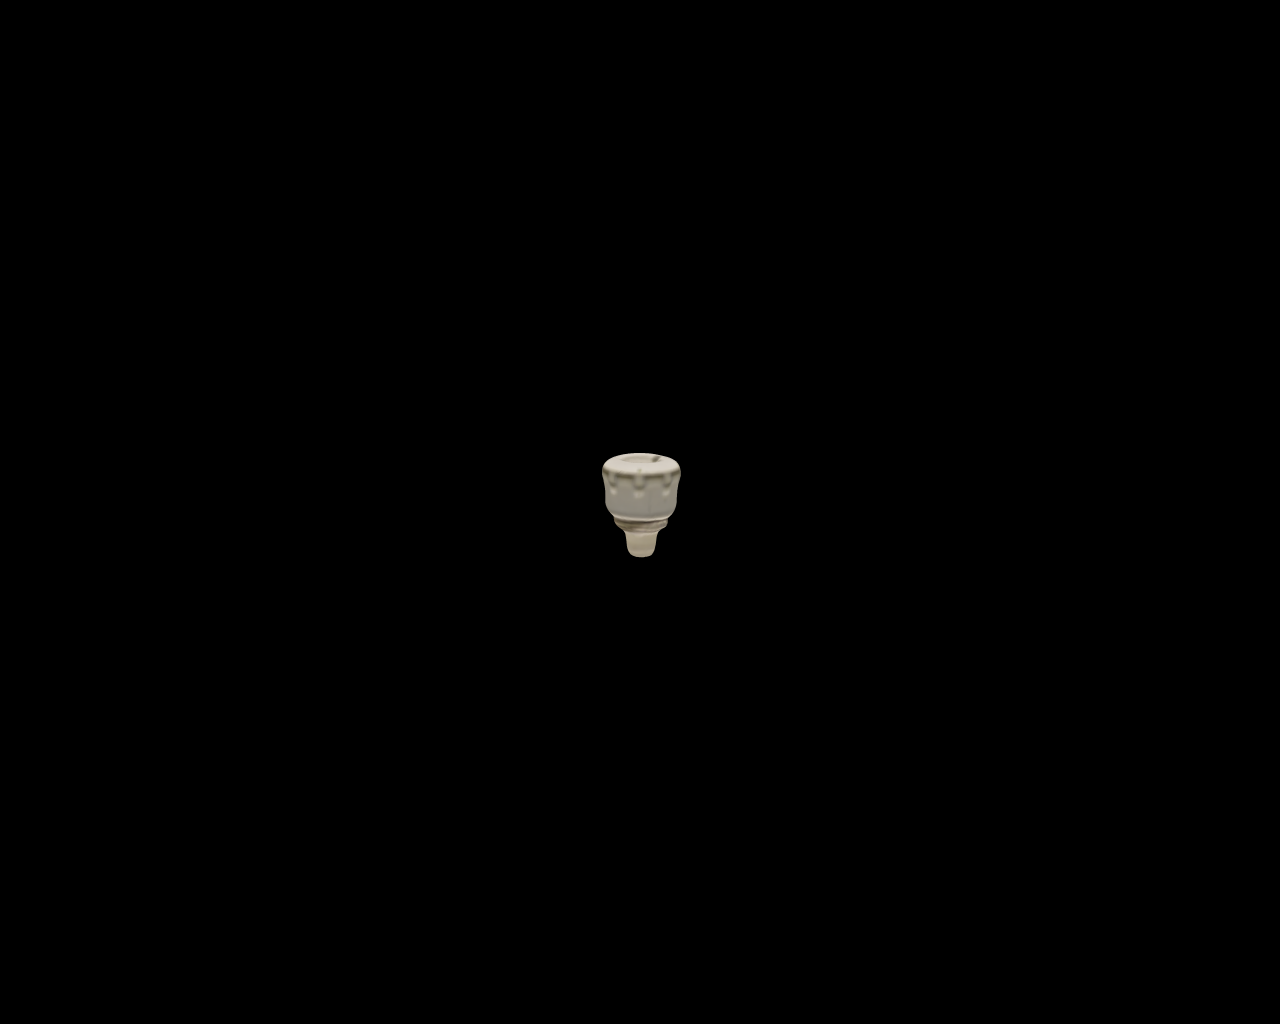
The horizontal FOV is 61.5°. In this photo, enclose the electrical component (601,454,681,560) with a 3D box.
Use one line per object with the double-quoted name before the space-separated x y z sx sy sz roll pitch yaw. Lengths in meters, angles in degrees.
"electrical component" 0.001 -0.003 0.650 0.048 0.062 0.048 0 14 0
